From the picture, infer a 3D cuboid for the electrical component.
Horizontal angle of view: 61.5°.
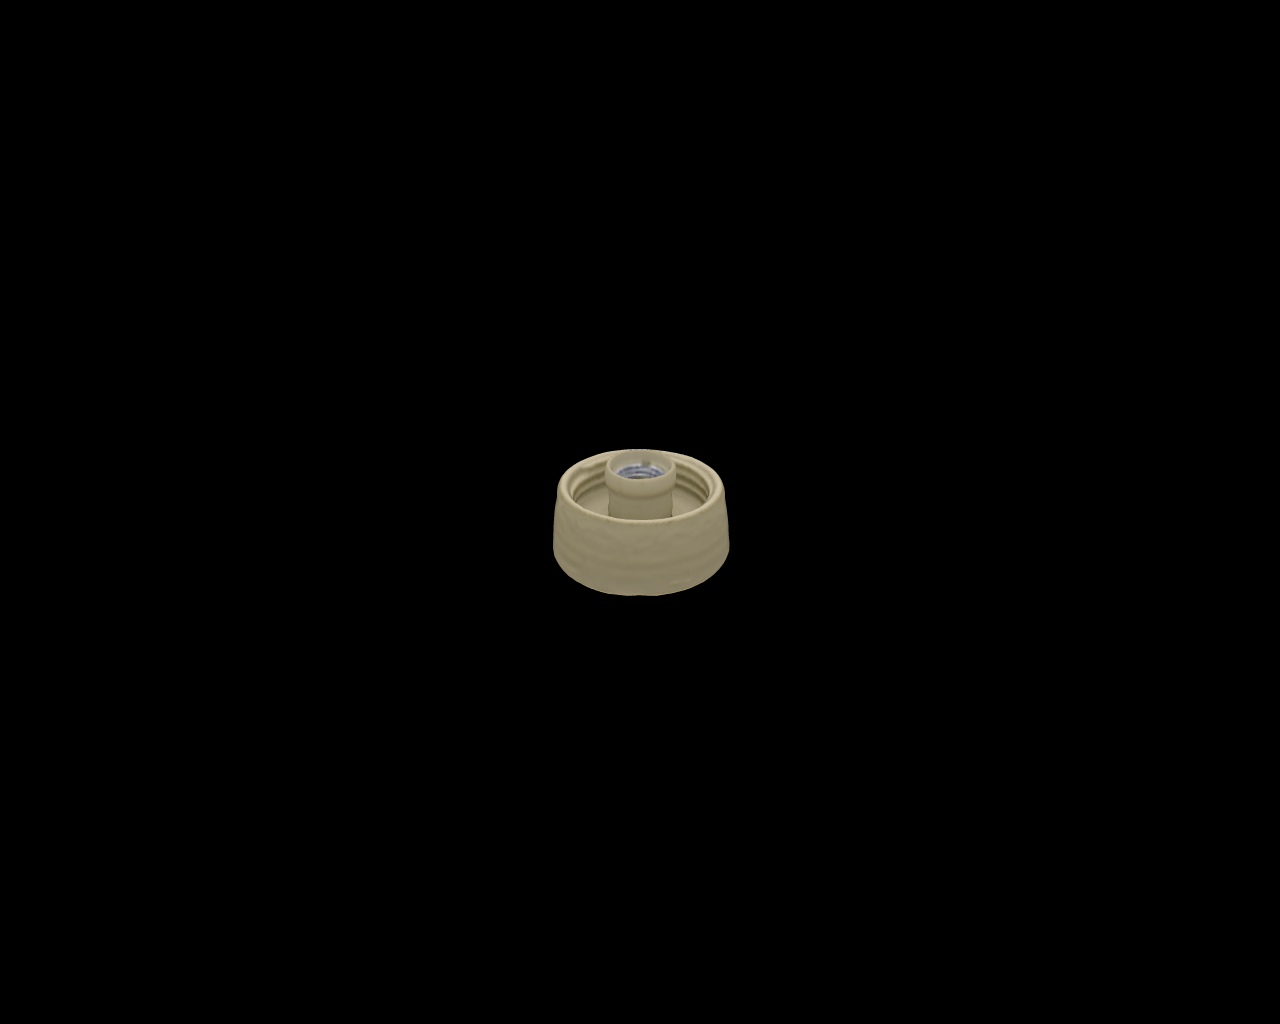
[{"bbox_3d":[0.001,-0.003,0.650,0.108,0.060,0.108,0,29,0],"label":"electrical component"}]
